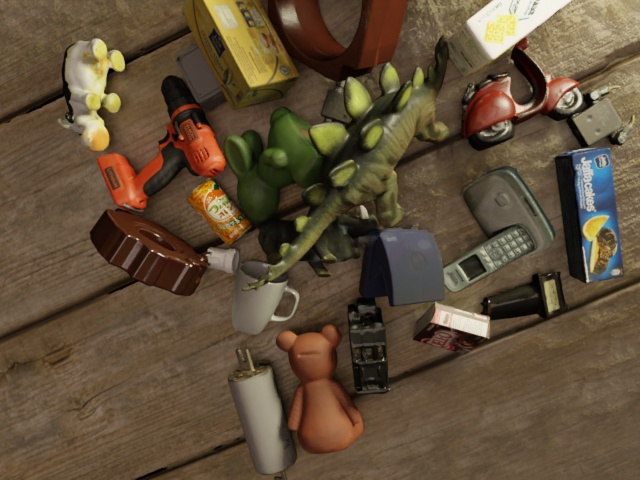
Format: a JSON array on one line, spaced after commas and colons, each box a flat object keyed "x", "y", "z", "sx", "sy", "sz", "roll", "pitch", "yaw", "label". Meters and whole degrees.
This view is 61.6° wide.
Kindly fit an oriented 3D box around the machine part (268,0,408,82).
[{"x": 0.023, "y": -0.339, "z": 0.738, "sx": 0.201, "sy": 0.087, "sz": 0.201, "roll": 39, "pitch": 136, "yaw": 30, "label": "machine part"}]

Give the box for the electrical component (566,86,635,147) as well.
[{"x": 0.427, "y": -0.186, "z": 0.819, "sx": 0.078, "sy": 0.045, "sz": 0.102, "roll": -27, "pitch": 95, "yaw": 5, "label": "electrical component"}]

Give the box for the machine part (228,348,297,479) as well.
[{"x": -0.095, "y": 0.295, "z": 0.897, "sx": 0.079, "sy": 0.079, "sz": 0.243, "roll": -15, "pitch": 95, "yaw": 5, "label": "machine part"}]

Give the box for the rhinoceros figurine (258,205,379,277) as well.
[{"x": -0.002, "y": -0.003, "z": 0.845, "sx": 0.190, "sy": 0.073, "sz": 0.112, "roll": -6, "pitch": 62, "yaw": -1, "label": "rhinoceros figurine"}]

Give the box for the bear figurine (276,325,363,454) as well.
[{"x": -0.003, "y": 0.240, "z": 0.880, "sx": 0.120, "sy": 0.132, "sz": 0.196, "roll": -13, "pitch": 79, "yaw": 4, "label": "bear figurine"}]

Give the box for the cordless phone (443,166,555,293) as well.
[{"x": 0.250, "y": -0.014, "z": 0.836, "sx": 0.184, "sy": 0.089, "sz": 0.146, "roll": -34, "pitch": 95, "yaw": 11, "label": "cordless phone"}]

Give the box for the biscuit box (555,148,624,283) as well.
[{"x": 0.416, "y": -0.039, "z": 0.830, "sx": 0.059, "sy": 0.063, "sz": 0.202, "roll": -10, "pitch": 97, "yaw": 3, "label": "biscuit box"}]

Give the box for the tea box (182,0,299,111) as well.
[{"x": -0.117, "y": -0.287, "z": 0.791, "sx": 0.098, "sy": 0.068, "sz": 0.169, "roll": -24, "pitch": 86, "yaw": -36, "label": "tea box"}]

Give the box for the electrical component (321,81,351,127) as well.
[{"x": 0.037, "y": -0.207, "z": 0.851, "sx": 0.063, "sy": 0.021, "sz": 0.094, "roll": 18, "pitch": 97, "yaw": 1, "label": "electrical component"}]

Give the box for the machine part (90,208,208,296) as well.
[{"x": -0.259, "y": 0.015, "z": 0.821, "sx": 0.179, "sy": 0.179, "sz": 0.056, "roll": 32, "pitch": 94, "yaw": -1, "label": "machine part"}]

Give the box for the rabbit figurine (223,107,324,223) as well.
[{"x": -0.076, "y": -0.107, "z": 0.827, "sx": 0.159, "sy": 0.121, "sz": 0.170, "roll": 44, "pitch": 111, "yaw": 1, "label": "rabbit figurine"}]

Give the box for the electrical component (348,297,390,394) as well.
[{"x": 0.076, "y": 0.160, "z": 0.850, "sx": 0.058, "sy": 0.115, "sz": 0.134, "roll": -5, "pitch": 99, "yaw": 2, "label": "electrical component"}]

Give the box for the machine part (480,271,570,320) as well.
[{"x": 0.327, "y": 0.099, "z": 0.868, "sx": 0.139, "sy": 0.039, "sz": 0.084, "roll": -18, "pitch": 105, "yaw": 4, "label": "machine part"}]

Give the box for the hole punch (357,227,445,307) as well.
[{"x": 0.130, "y": 0.041, "z": 0.821, "sx": 0.142, "sy": 0.092, "sz": 0.115, "roll": -2, "pitch": 103, "yaw": -29, "label": "hole punch"}]

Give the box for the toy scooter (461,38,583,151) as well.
[{"x": 0.288, "y": -0.222, "z": 0.808, "sx": 0.184, "sy": 0.075, "sz": 0.135, "roll": -22, "pitch": 90, "yaw": 7, "label": "toy scooter"}]

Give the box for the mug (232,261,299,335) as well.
[{"x": -0.094, "y": 0.101, "z": 0.875, "sx": 0.110, "sy": 0.081, "sz": 0.107, "roll": 19, "pitch": 109, "yaw": -4, "label": "mug"}]

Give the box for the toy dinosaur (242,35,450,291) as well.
[{"x": 0.058, "y": -0.108, "z": 0.746, "sx": 0.105, "sy": 0.198, "sz": 0.471, "roll": 26, "pitch": 80, "yaw": 32, "label": "toy dinosaur"}]

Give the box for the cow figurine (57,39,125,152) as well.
[{"x": -0.371, "y": -0.225, "z": 0.845, "sx": 0.098, "sy": 0.068, "sz": 0.167, "roll": 9, "pitch": 93, "yaw": 23, "label": "cow figurine"}]
